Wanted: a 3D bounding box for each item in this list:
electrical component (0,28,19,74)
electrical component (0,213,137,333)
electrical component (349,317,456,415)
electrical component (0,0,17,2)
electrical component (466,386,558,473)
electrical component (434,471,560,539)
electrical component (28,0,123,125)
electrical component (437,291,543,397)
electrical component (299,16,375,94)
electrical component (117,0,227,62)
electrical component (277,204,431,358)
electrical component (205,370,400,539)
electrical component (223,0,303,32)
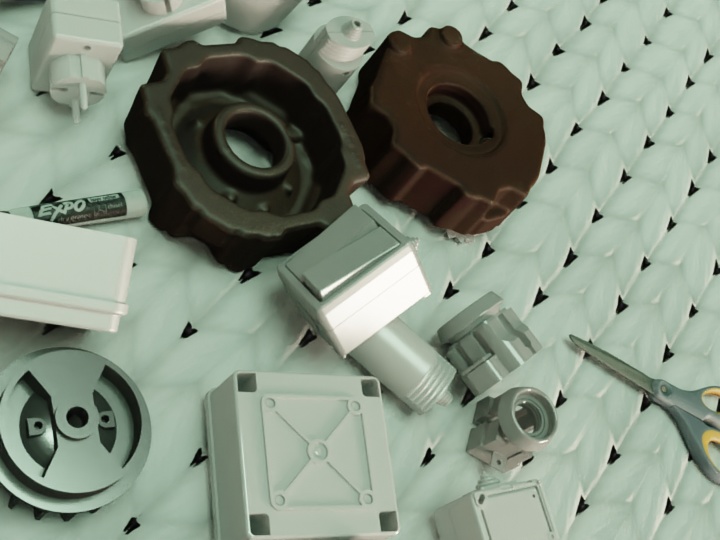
[{"bbox_3d":[-0.263,-0.132,0.691,0.057,0.058,0.078,28,55,-20],"label":"electrical component"},{"bbox_3d":[-0.198,0.000,0.641,0.113,0.078,0.057,11,86,-26],"label":"electrical component"},{"bbox_3d":[0.034,0.068,0.772,0.081,0.043,0.043,42,52,-6],"label":"electrical component"},{"bbox_3d":[-0.249,-0.227,0.758,0.077,0.044,0.079,-17,75,-36],"label":"electrical component"},{"bbox_3d":[0.112,0.114,0.787,0.048,0.055,0.066,30,54,-15],"label":"electrical component"},{"bbox_3d":[0.094,0.186,0.734,0.062,0.061,0.096,-4,67,-32],"label":"electrical component"},{"bbox_3d":[-0.192,-0.137,0.730,0.047,0.066,0.076,3,64,-30],"label":"electrical component"},{"bbox_3d":[0.095,0.053,0.806,0.057,0.058,0.078,54,32,7],"label":"electrical component"},{"bbox_3d":[-0.021,-0.169,0.841,0.043,0.081,0.043,14,59,-25],"label":"electrical component"},{"bbox_3d":[-0.144,-0.199,0.768,0.083,0.075,0.047,-25,79,-10],"label":"electrical component"},{"bbox_3d":[0.000,0.000,0.741,0.096,0.061,0.062,-36,45,-10],"label":"electrical component"},{"bbox_3d":[-0.038,0.124,0.691,0.109,0.056,0.108,6,63,-29],"label":"electrical component"},{"bbox_3d":[-0.086,-0.239,0.849,0.099,0.064,0.099,14,59,-25],"label":"electrical component"}]
